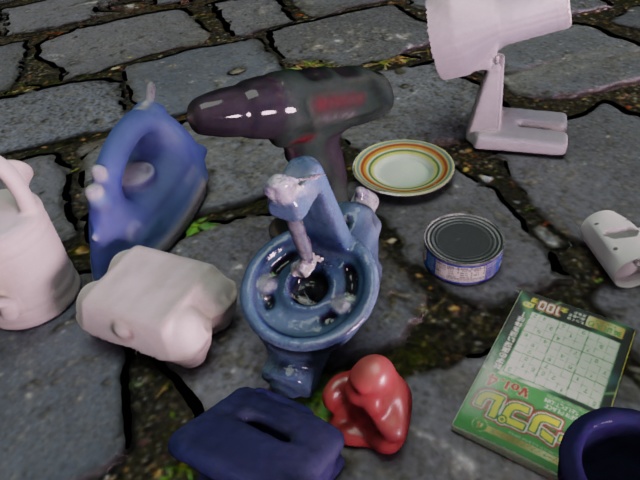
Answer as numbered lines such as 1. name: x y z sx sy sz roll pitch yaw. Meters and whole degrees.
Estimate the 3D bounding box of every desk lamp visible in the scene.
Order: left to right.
1. desk lamp: 0.239 -0.235 0.759 0.202 0.214 0.118 8 42 15

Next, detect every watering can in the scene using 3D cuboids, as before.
1. watering can: -0.327 -0.014 0.579 0.101 0.194 0.172 -24 44 -20

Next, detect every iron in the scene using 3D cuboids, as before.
1. iron: -0.221 -0.070 0.674 0.118 0.142 0.258 2 41 9

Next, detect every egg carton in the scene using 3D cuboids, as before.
1. egg carton: -0.161 0.065 0.566 0.150 0.069 0.107 12 44 20

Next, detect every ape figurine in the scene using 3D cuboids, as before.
1. ape figurine: 0.041 0.125 0.457 0.076 0.092 0.077 -24 44 -20

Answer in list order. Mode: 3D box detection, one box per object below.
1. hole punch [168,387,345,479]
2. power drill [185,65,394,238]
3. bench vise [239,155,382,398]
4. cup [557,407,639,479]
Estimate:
1. hole punch: -0.045 0.158 0.429 0.108 0.091 0.101 18 46 24
2. power drill: -0.020 -0.089 0.623 0.230 0.209 0.075 -28 45 -24
3. bench vise: -0.007 0.001 0.507 0.121 0.220 0.207 1 41 8
4. cup: 0.199 0.183 0.370 0.091 0.095 0.117 -1 41 6
